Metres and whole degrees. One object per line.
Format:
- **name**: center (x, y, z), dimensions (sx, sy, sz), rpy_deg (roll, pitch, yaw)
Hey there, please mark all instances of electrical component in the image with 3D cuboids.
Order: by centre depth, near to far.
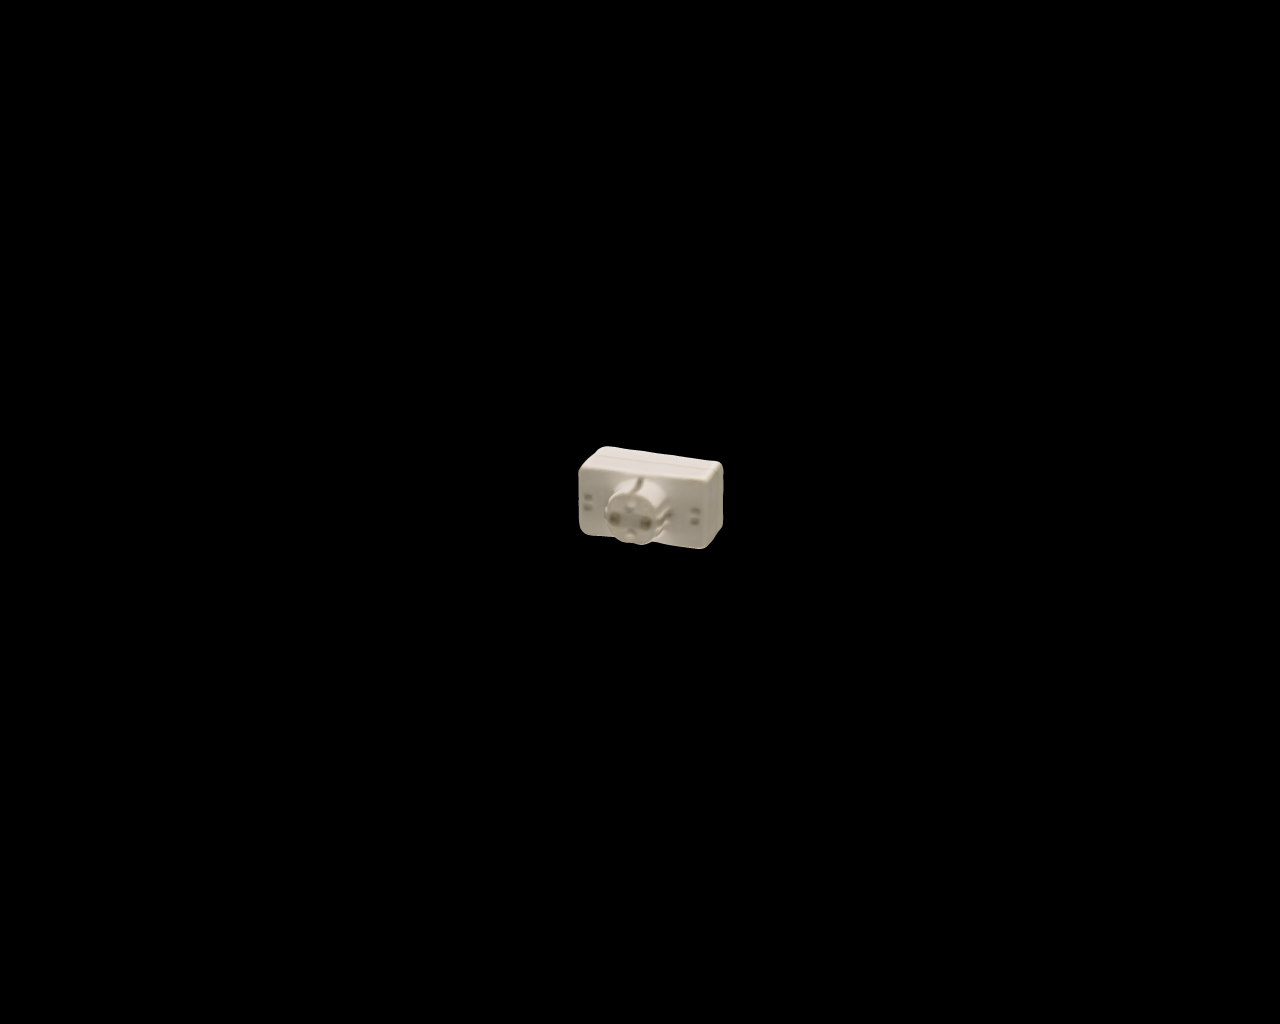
- **electrical component**: center (0.001, -0.003, 0.650), dimensions (0.083, 0.047, 0.076), rpy_deg (8, 24, 18)
